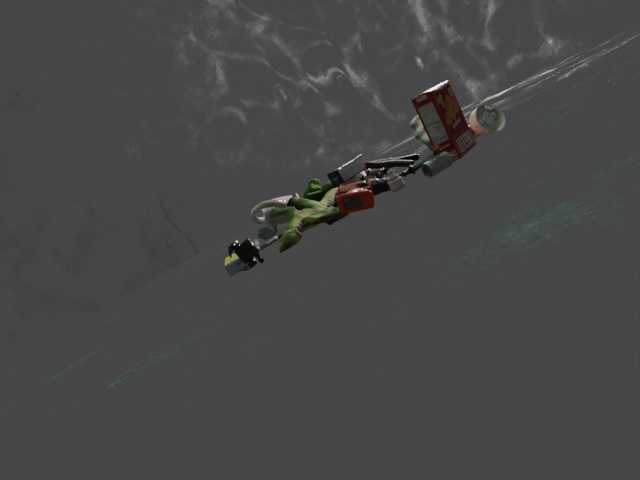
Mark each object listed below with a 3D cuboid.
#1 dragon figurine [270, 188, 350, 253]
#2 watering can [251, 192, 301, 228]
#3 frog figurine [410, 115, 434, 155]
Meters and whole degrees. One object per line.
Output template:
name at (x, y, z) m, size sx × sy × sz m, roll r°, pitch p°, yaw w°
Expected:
dragon figurine at (0.005, -0.081, 1.616) m, size 0.416 × 0.120 × 0.243 m, roll -35°, pitch 27°, yaw -33°
watering can at (-0.173, -0.108, 2.176) m, size 0.224 × 0.105 × 0.343 m, roll -15°, pitch -15°, yaw -2°
frog figurine at (0.379, -0.353, 1.709) m, size 0.139 × 0.158 × 0.122 m, roll -33°, pitch 10°, yaw -34°
